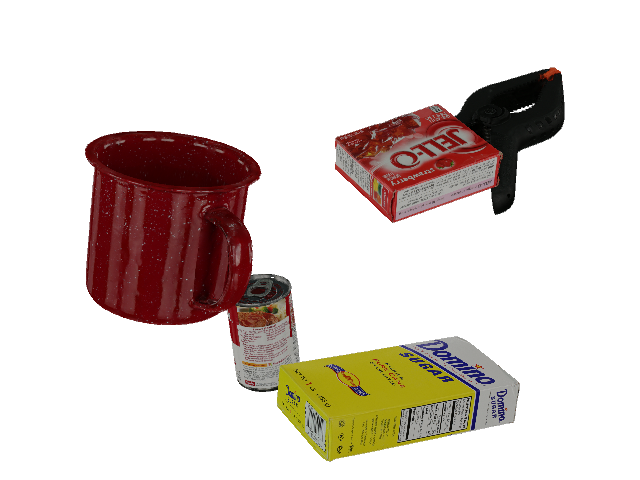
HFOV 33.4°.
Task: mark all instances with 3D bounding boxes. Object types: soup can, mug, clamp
[{"bbox_3d":[-0.058,0.094,1.087,0.068,0.102,0.068,-5,24,2],"label":"soup can"},{"bbox_3d":[-0.076,-0.002,0.572,0.093,0.081,0.117,-11,30,-42],"label":"mug"},{"bbox_3d":[0.155,-0.093,0.935,0.209,0.036,0.165,-31,39,-27],"label":"clamp"}]

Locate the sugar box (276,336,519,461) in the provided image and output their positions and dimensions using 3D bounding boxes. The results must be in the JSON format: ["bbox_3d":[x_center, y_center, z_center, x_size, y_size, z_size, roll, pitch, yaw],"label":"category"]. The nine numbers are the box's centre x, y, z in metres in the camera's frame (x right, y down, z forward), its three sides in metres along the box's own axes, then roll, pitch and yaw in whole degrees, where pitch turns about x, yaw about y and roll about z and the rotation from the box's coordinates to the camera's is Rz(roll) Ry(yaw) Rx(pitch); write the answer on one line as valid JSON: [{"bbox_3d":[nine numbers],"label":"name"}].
[{"bbox_3d":[0.063,0.124,0.869,0.176,0.048,0.093,-9,25,-25],"label":"sugar box"}]

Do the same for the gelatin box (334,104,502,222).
[{"bbox_3d":[0.065,-0.054,0.717,0.089,0.030,0.073,-20,43,-23],"label":"gelatin box"}]
